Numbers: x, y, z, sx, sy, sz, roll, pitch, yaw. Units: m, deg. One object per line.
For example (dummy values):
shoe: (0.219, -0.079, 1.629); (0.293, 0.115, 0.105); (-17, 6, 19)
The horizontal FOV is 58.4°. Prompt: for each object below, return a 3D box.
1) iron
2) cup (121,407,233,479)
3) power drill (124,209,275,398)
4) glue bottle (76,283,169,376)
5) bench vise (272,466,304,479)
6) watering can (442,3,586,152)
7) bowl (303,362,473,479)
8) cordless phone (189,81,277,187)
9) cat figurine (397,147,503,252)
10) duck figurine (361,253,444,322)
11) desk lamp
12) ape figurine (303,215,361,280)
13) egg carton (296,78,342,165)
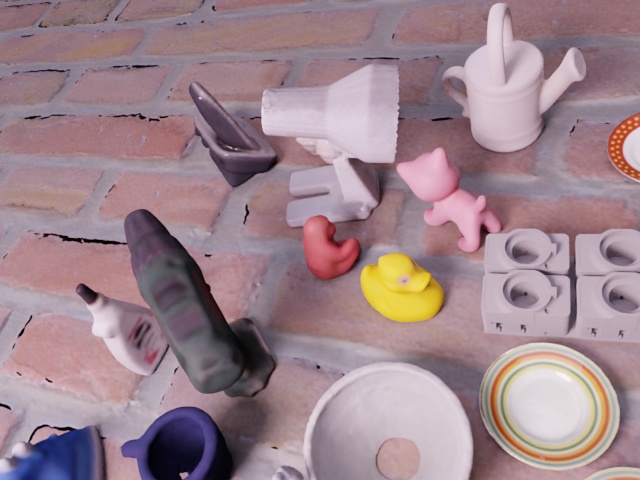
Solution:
iron: (-0.327, 0.310, 0.616); (0.118, 0.142, 0.258); (-5, 54, 17)
cup: (-0.148, 0.242, 0.629); (0.117, 0.095, 0.091); (-6, 54, 17)
power drill: (-0.136, 0.091, 0.660); (0.075, 0.209, 0.229); (-34, 51, -5)
glue bottle: (-0.250, 0.103, 0.717); (0.037, 0.173, 0.078); (4, 57, 24)
bench vise: (-0.096, 0.289, 0.493); (0.121, 0.220, 0.207); (1, 56, 22)
watering can: (0.248, -0.218, 0.747); (0.172, 0.194, 0.101); (-12, 52, 12)
bowl: (0.073, 0.213, 0.578); (0.167, 0.075, 0.167); (-10, 53, 14)
cordless phone: (-0.154, -0.187, 0.884); (0.094, 0.185, 0.147); (-37, 51, -7)
cat figurine: (0.161, -0.062, 0.717); (0.067, 0.118, 0.127); (-42, 52, -12)
duck figurine: (0.092, 0.046, 0.685); (0.104, 0.086, 0.077); (18, 64, 30)
desk lamp: (0.022, -0.122, 0.751); (0.203, 0.214, 0.118); (-8, 53, 15)
ape figurine: (0.007, 0.003, 0.745); (0.076, 0.092, 0.077); (-45, 53, -14)
egg carton: (0.038, -0.186, 0.885); (0.150, 0.070, 0.107); (-44, 52, -13)
